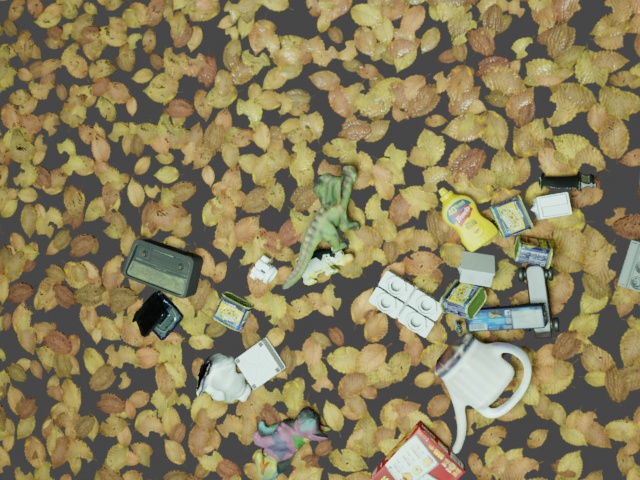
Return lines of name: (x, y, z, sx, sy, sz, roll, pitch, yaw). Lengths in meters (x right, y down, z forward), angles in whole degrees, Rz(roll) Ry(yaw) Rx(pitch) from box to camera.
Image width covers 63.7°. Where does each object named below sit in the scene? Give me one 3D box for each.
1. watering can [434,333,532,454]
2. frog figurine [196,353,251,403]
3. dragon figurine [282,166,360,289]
watering can: (0.405, 0.400, 1.393, 0.226, 0.104, 0.344, 40, 104, 11)
frog figurine: (-0.283, 0.418, 1.553, 0.159, 0.122, 0.138, 19, 83, -23)
dragon figurine: (0.004, -0.071, 1.406, 0.122, 0.418, 0.237, 13, 131, 27)
